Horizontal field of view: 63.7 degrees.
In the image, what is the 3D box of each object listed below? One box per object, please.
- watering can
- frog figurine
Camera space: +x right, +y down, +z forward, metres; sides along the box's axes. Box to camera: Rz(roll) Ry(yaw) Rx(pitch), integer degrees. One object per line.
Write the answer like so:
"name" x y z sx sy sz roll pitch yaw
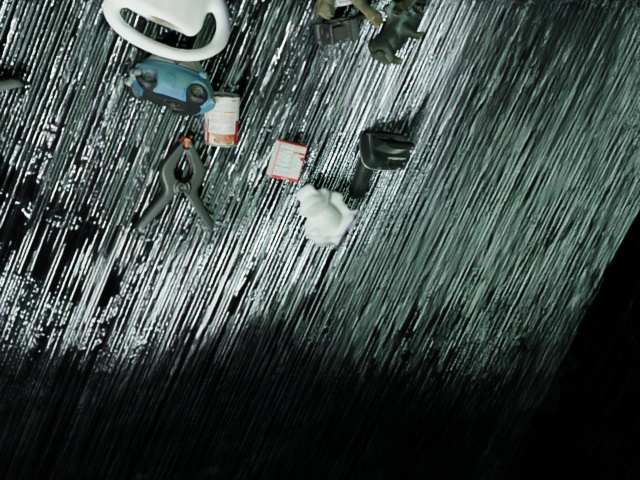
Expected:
"watering can" -0.301 -0.448 0.863 0.345 0.105 0.224 21 92 -26
"frog figurine" 0.004 -0.064 1.264 0.159 0.123 0.136 33 99 -4
